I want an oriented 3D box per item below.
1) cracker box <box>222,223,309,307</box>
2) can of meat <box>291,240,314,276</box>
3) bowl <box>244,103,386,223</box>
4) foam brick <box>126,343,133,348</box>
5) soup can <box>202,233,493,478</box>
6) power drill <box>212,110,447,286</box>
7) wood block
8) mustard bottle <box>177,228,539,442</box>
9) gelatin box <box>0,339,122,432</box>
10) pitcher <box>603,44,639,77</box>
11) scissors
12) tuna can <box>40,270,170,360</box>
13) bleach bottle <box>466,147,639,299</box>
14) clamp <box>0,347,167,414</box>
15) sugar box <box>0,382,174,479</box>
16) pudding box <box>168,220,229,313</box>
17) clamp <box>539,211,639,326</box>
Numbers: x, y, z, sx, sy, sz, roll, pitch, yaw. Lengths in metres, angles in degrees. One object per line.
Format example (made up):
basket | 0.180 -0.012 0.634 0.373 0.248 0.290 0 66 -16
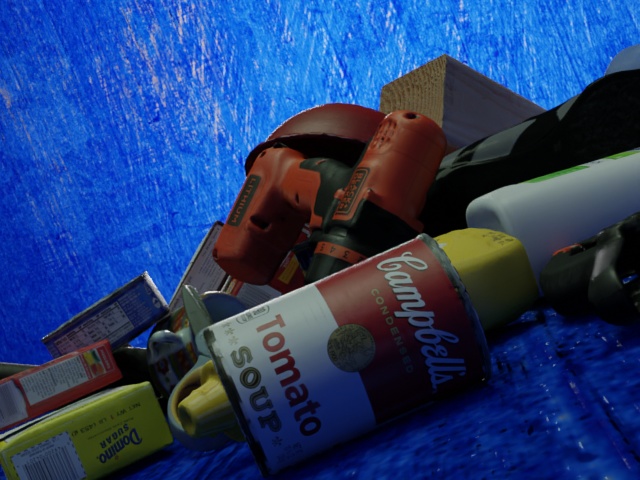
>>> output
cracker box | -0.041 0.025 1.036 0.164 0.072 0.214 -61 6 -8
can of meat | 0.017 0.033 0.859 0.057 0.084 0.102 -22 0 -2
bowl | 0.023 -0.064 0.866 0.162 0.055 0.162 11 -25 5
foam brick | -0.185 0.119 0.915 0.051 0.053 0.078 -52 2 -31
soup can | 0.010 0.048 0.442 0.102 0.068 0.068 -23 0 -7
power drill | -0.005 0.001 0.729 0.188 0.057 0.184 7 67 60
wood block | 0.160 -0.085 1.017 0.205 0.090 0.091 22 -27 -33
mustard bottle | 0.014 0.051 0.532 0.191 0.058 0.096 -22 5 -33
gelatin box | -0.179 0.095 0.668 0.089 0.030 0.073 -25 -3 42
pitcher | 0.364 -0.139 0.873 0.144 0.149 0.243 -16 0 -33
scissors | -0.048 0.063 0.649 0.096 0.016 0.201 -11 23 4
tuna can | -0.146 0.058 0.733 0.086 0.034 0.086 -33 4 3
bleach bottle | 0.218 -0.035 0.626 0.250 0.068 0.102 -20 -2 -4
clamp | -0.186 0.113 0.809 0.210 0.036 0.164 -16 -34 22
sugar box | -0.156 0.128 0.677 0.093 0.048 0.176 -22 -4 -19
pudding box | -0.110 0.041 0.996 0.113 0.039 0.090 -63 6 -8
clamp | 0.156 0.002 0.484 0.120 0.039 0.171 -22 0 -3
